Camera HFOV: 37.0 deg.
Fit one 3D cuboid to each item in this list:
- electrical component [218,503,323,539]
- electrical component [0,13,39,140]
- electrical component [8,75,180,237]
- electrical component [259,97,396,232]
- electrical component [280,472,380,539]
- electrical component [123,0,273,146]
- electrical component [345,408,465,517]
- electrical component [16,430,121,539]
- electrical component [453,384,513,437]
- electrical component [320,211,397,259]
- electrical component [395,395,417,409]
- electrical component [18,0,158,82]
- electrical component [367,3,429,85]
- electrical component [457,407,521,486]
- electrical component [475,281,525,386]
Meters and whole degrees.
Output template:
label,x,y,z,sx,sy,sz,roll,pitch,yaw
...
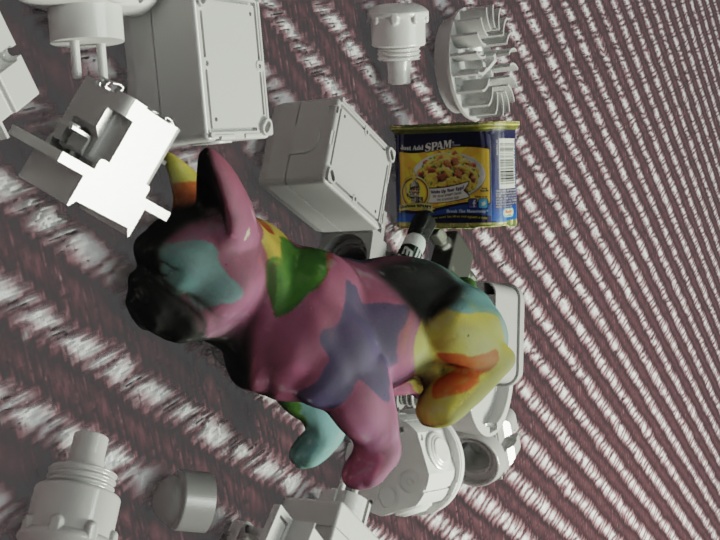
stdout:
label,x,y,z,sx,sy,sz,roll,pitch,yaw
electrical component,-0.052,0.182,0.662,0.081,0.064,0.042,62,40,-39
electrical component,-0.177,-0.081,0.467,0.055,0.048,0.066,-63,141,-52
electrical component,-0.127,-0.059,0.536,0.063,0.042,0.081,-62,147,-3
electrical component,-0.021,-0.066,0.729,0.096,0.061,0.061,38,56,-54
electrical component,-0.015,0.177,0.748,0.083,0.047,0.075,55,42,-45
electrical component,-0.094,-0.118,0.600,0.062,0.061,0.096,-15,102,-60
electrical component,0.033,0.144,0.801,0.051,0.080,0.080,7,83,-56
electrical component,-0.139,0.111,0.531,0.048,0.048,0.062,47,43,-50
electrical component,0.084,0.085,0.911,0.108,0.060,0.108,1,89,-62
electrical component,0.000,0.000,0.785,0.064,0.042,0.081,36,59,-59
electrical component,0.023,0.084,0.793,0.040,0.078,0.040,12,90,-70
electrical component,-0.138,-0.134,0.539,0.077,0.044,0.079,-11,99,-60
electrical component,0.030,-0.177,0.844,0.048,0.048,0.062,-29,121,-58
electrical component,0.107,0.156,0.956,0.057,0.058,0.078,-42,125,-57
electrical component,0.067,0.049,0.829,0.057,0.113,0.078,12,79,-57
